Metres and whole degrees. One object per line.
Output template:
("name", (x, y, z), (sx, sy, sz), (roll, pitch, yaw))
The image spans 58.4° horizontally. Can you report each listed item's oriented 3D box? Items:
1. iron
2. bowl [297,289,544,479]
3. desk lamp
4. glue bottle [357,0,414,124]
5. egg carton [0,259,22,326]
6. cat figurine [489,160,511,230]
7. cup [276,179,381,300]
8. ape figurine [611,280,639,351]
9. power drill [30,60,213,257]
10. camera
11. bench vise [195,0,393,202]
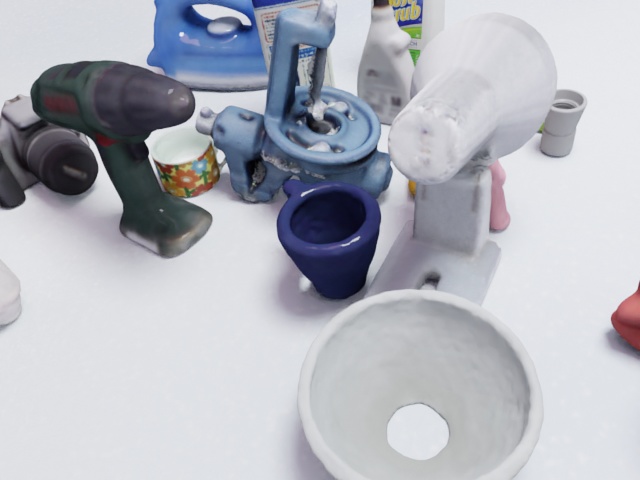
("iron", (-0.128, -0.302, 0.814), (0.257, 0.142, 0.119), (8, 49, 17))
("bowl", (0.070, 0.122, 0.417), (0.167, 0.075, 0.167), (-5, 46, 6))
("desk lamp", (0.113, -0.054, 0.480), (0.117, 0.214, 0.203), (15, 51, 24))
("glue bottle", (0.077, -0.217, 0.671), (0.078, 0.173, 0.037), (19, 53, 27))
("egg carton", (-0.371, 0.048, 0.574), (0.149, 0.069, 0.107), (26, 56, 31))
("cat figurine", (0.159, -0.092, 0.575), (0.067, 0.118, 0.128), (-1, 47, 10))
("cup", (0.005, 0.002, 0.530), (0.092, 0.095, 0.117), (-31, 49, -18))
("ape figurine", (0.268, 0.045, 0.441), (0.078, 0.092, 0.076), (-10, 46, 1))
("power drill", (-0.183, -0.085, 0.569), (0.228, 0.209, 0.076), (22, 54, 28))
("camera", (-0.345, -0.107, 0.696), (0.143, 0.101, 0.136), (-38, 51, -24))
("bench vise", (-0.036, -0.127, 0.573), (0.207, 0.220, 0.121), (-7, 46, 4))
